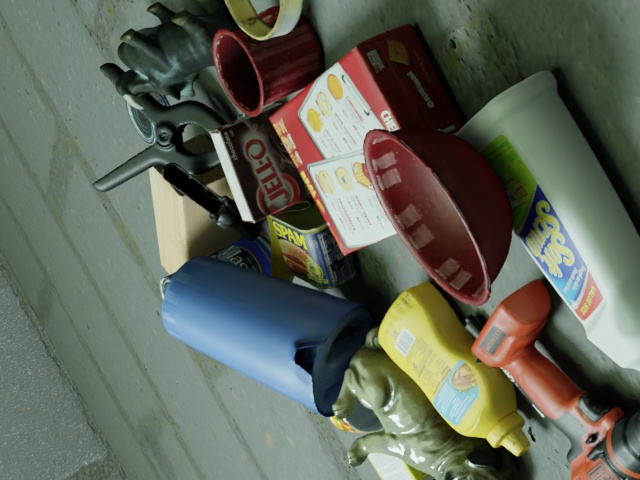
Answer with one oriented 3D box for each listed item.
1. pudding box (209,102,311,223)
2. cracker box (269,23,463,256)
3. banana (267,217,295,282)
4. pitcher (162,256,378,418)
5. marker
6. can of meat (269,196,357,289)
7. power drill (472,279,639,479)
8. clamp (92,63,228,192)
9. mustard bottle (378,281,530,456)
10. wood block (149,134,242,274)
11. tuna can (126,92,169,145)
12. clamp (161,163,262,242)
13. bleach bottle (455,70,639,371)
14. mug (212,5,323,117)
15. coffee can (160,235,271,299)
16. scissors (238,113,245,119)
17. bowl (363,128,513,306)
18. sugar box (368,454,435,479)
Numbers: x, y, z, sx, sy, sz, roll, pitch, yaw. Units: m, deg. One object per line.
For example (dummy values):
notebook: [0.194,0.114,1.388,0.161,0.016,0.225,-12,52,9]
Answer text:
pudding box: [-0.062,-0.087,1.198,0.039,0.089,0.113,3,117,63]
cracker box: [0.052,-0.086,1.004,0.164,0.072,0.214,62,154,-2]
banana: [-0.056,-0.021,1.281,0.037,0.069,0.198,38,154,50]
pitcher: [-0.058,0.104,1.252,0.243,0.144,0.149,20,141,30]
marker: [0.181,0.118,1.022,0.121,0.020,0.020,50,153,25]
can of meat: [-0.008,0.001,1.226,0.102,0.057,0.084,26,139,52]
power drill: [0.219,0.127,0.911,0.188,0.057,0.185,53,153,20]
clamp: [-0.193,-0.141,1.339,0.210,0.036,0.164,2,100,17]
mustard bottle: [0.141,0.138,1.071,0.192,0.058,0.096,50,139,26]
wood block: [-0.168,-0.029,1.460,0.090,0.090,0.206,46,151,32]
tuna can: [-0.242,-0.179,1.519,0.086,0.033,0.086,44,150,34]
clamp: [-0.128,-0.042,1.334,0.120,0.039,0.171,43,179,20]
bleach bottle: [0.203,0.001,0.812,0.251,0.068,0.103,57,158,6]
mug: [-0.050,-0.191,1.079,0.093,0.081,0.117,50,153,26]
coffee can: [-0.126,0.065,1.415,0.103,0.140,0.103,44,150,34]
scissors: [-0.090,-0.120,1.254,0.096,0.016,0.202,-84,-7,-46]
bowl: [0.101,-0.030,0.834,0.162,0.055,0.162,53,166,18]
sugar box: [0.129,0.311,1.288,0.176,0.048,0.093,55,155,6]
